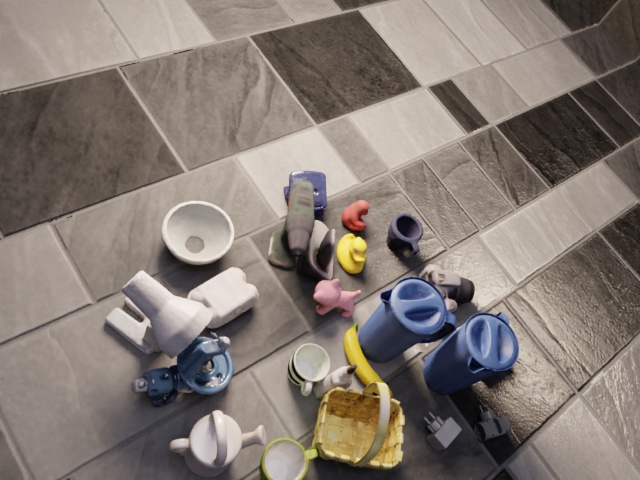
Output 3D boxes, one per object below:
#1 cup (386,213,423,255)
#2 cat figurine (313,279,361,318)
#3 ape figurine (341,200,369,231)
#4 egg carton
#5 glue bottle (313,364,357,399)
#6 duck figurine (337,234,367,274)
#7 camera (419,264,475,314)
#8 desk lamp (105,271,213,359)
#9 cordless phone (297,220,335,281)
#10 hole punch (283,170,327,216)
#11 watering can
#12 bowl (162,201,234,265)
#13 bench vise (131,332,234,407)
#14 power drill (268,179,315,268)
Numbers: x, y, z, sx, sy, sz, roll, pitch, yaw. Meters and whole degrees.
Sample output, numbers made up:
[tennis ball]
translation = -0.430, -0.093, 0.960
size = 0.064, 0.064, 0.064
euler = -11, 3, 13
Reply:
[cup]
translation = 0.223, -0.001, 1.532
size = 0.092, 0.095, 0.117
euler = -11, 65, -25
[cat figurine]
translation = 0.036, 0.132, 1.371
size = 0.128, 0.117, 0.067
euler = 5, 59, -17
[ape figurine]
translation = 0.102, -0.072, 1.532
size = 0.076, 0.092, 0.078
euler = 19, 56, -8
[egg carton]
translation = -0.219, 0.132, 1.306
size = 0.151, 0.069, 0.107
euler = -33, 76, -32
[glue bottle]
translation = 0.044, 0.301, 1.240
size = 0.078, 0.173, 0.037
euler = -13, 66, -26
[duck figurine]
translation = 0.090, 0.024, 1.474
size = 0.078, 0.086, 0.104
euler = -1, 61, -21
[camera]
translation = 0.337, 0.137, 1.489
size = 0.137, 0.100, 0.143
euler = 9, 58, -15
[desk lamp]
translation = -0.330, 0.158, 1.162
size = 0.203, 0.213, 0.118
euler = 36, 55, 3
[cordless phone]
translation = 0.013, 0.005, 1.396
size = 0.094, 0.185, 0.147
euler = 8, 58, -15
[hole punch]
translation = -0.033, -0.122, 1.512
size = 0.109, 0.091, 0.101
euler = -2, 62, -21
[watering can]
translation = -0.192, 0.382, 1.093
size = 0.173, 0.194, 0.101
euler = -20, 69, -29
[bowl]
translation = -0.291, -0.006, 1.358
size = 0.168, 0.074, 0.167
euler = 9, 58, -15
[bench vise]
translation = -0.253, 0.262, 1.126
size = 0.208, 0.219, 0.121
euler = -32, 75, -32
[power drill]
translation = -0.063, -0.020, 1.369
size = 0.076, 0.208, 0.229
euler = 13, 57, -12
